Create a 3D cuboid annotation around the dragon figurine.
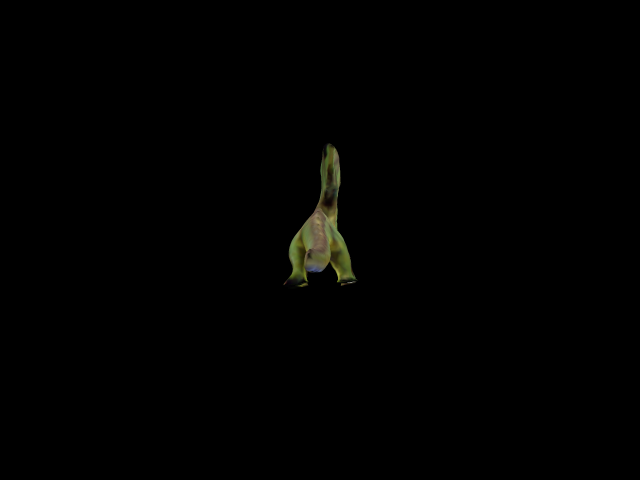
[{"bbox_3d":[0.003,-0.043,0.850,0.122,0.245,0.406,0,-11,0],"label":"dragon figurine"}]
